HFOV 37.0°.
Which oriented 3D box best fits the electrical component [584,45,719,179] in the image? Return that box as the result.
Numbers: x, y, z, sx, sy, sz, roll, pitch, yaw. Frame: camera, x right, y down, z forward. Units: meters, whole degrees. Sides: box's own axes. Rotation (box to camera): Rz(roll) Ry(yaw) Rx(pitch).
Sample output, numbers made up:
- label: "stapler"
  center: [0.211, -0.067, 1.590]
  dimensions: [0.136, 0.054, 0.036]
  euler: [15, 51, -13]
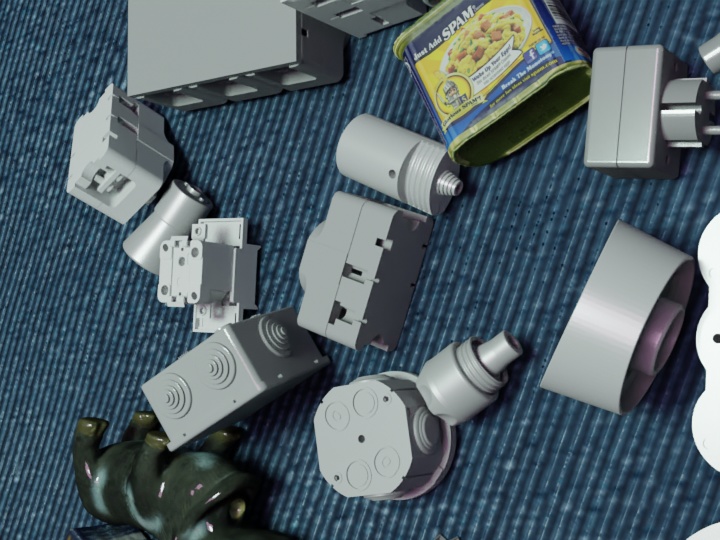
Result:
- label: "electrical component"
  center: [0.168, -0.084, 0.581]
  dimensions: [0.077, 0.047, 0.065]
  euler: [4, 88, 34]

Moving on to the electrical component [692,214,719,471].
- label: "electrical component"
  center: [0.194, 0.035, 0.538]
  dimensions: [0.052, 0.074, 0.138]
  euler: [1, 86, 34]

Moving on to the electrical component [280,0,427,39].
- label: "electrical component"
  center: [-0.006, -0.237, 0.684]
  dimensions: [0.062, 0.089, 0.150]
  euler: [-11, 80, 32]

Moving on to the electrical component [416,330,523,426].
- label: "electrical component"
  center: [0.068, 0.060, 0.638]
  dimensions: [0.062, 0.043, 0.043]
  euler: [-40, 66, 23]

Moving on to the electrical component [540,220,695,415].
- label: "electrical component"
  center: [0.133, 0.025, 0.568]
  dimensions: [0.064, 0.099, 0.099]
  euler: [25, 99, 26]

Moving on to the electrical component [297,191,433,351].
- label: "electrical component"
  center: [0.000, 0.000, 0.684]
  dimensions: [0.056, 0.050, 0.089]
  euler: [20, 97, 33]

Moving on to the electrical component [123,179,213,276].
- label: "electrical component"
  center: [-0.137, -0.033, 0.784]
  dimensions: [0.044, 0.044, 0.065]
  euler: [43, 104, 29]

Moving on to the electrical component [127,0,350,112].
- label: "electrical component"
  center: [-0.086, -0.168, 0.748]
  dimensions: [0.150, 0.062, 0.089]
  euler: [-4, 84, 33]

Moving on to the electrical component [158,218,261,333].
- label: "electrical component"
  center: [-0.106, 0.003, 0.746]
  dimensions: [0.042, 0.064, 0.081]
  euler: [0, 86, 34]

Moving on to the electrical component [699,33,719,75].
- label: "electrical component"
  center: [0.209, -0.126, 0.561]
  dimensions: [0.062, 0.043, 0.043]
  euler: [-33, 69, 29]

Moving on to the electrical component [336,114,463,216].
- label: "electrical component"
  center: [0.029, -0.065, 0.674]
  dimensions: [0.081, 0.043, 0.043]
  euler: [27, 101, 32]

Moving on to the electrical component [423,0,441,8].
- label: "electrical component"
  center: [0.062, -0.192, 0.662]
  dimensions: [0.045, 0.045, 0.055]
  euler: [1, 86, 34]

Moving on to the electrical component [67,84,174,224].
- label: "electrical component"
  center: [-0.175, -0.084, 0.790]
  dimensions: [0.050, 0.056, 0.089]
  euler: [-40, 36, 24]

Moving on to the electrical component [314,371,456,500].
- label: "electrical component"
  center: [0.014, 0.103, 0.665]
  dimensions: [0.080, 0.051, 0.080]
  euler: [-3, 84, 33]

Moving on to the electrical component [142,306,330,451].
- label: "electrical component"
  center: [-0.082, 0.068, 0.704]
  dimensions: [0.100, 0.100, 0.048]
  euler: [-35, 81, 26]
